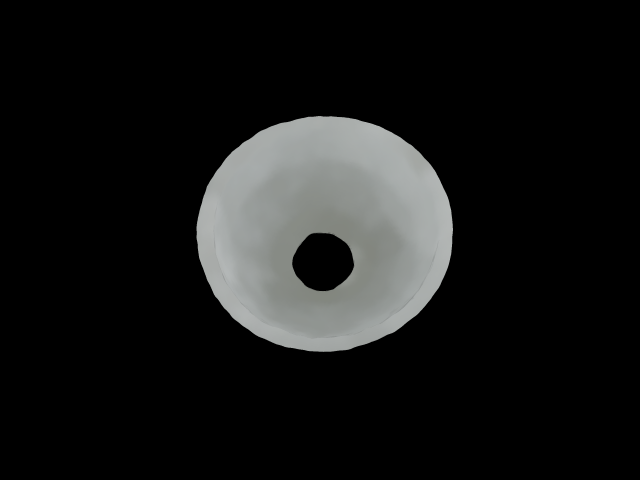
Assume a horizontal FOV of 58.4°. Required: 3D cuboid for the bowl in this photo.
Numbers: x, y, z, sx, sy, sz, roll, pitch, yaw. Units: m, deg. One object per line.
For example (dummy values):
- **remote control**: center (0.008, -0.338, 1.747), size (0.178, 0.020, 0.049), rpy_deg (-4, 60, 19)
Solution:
- **bowl**: center (0.004, 0.001, 0.400), size (0.167, 0.075, 0.167), rpy_deg (0, 67, 0)
